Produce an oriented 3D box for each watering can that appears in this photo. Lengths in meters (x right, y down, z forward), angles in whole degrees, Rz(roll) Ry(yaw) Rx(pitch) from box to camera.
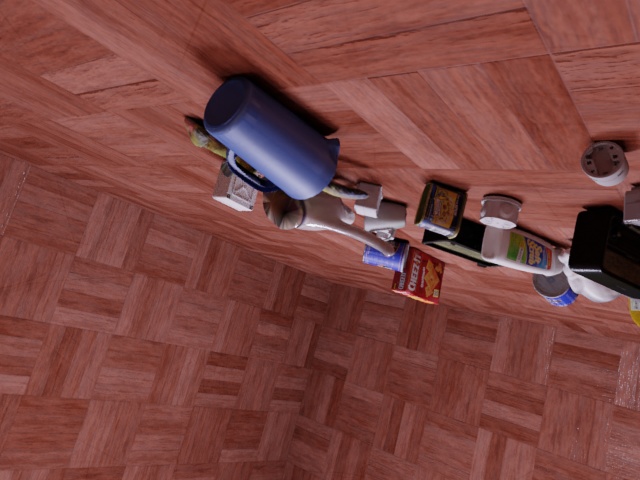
[{"bbox_3d":[0.004,-0.061,1.221,0.225,0.102,0.353,-1,-149,-42],"label":"watering can"}]

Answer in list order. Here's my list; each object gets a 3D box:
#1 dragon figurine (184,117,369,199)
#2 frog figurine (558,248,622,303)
[{"bbox_3d":[-0.108,-0.173,1.149,0.408,0.122,0.245,21,-174,-21],"label":"dragon figurine"},{"bbox_3d":[0.652,0.071,1.221,0.158,0.126,0.135,32,129,-31],"label":"frog figurine"}]
